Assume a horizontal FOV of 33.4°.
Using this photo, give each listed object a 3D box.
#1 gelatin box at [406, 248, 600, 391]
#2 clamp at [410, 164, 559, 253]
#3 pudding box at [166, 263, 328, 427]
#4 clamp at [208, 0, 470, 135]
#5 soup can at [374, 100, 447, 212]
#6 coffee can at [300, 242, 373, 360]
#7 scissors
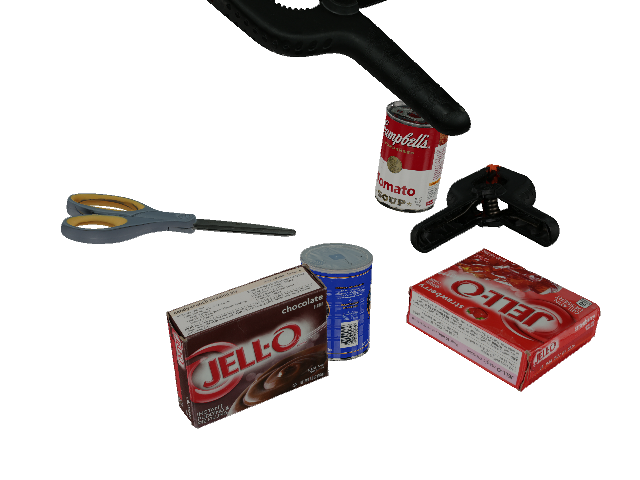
[{"bbox_3d":[0.108,0.044,0.634,0.073,0.030,0.089,-24,40,-39],"label":"gelatin box"},{"bbox_3d":[0.157,-0.029,0.931,0.120,0.039,0.171,6,26,20],"label":"clamp"},{"bbox_3d":[-0.050,0.075,0.768,0.113,0.090,0.039,-21,44,-22],"label":"pudding box"},{"bbox_3d":[0.017,-0.154,0.741,0.210,0.164,0.036,6,-27,-8],"label":"clamp"},{"bbox_3d":[0.096,-0.089,1.128,0.068,0.102,0.068,6,29,-3],"label":"soup can"},{"bbox_3d":[0.022,0.086,1.522,0.103,0.140,0.103,1,21,0],"label":"coffee can"},{"bbox_3d":[-0.130,-0.010,0.906,0.202,0.016,0.096,11,24,13],"label":"scissors"}]
